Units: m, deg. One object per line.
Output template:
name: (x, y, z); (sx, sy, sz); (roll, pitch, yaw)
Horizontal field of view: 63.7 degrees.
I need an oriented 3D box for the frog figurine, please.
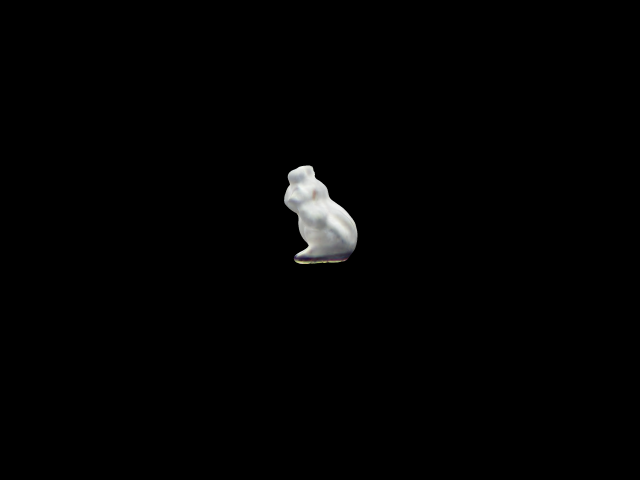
frog figurine: (0.003, -0.043, 0.850); (0.122, 0.159, 0.137); (0, 1, 25)
